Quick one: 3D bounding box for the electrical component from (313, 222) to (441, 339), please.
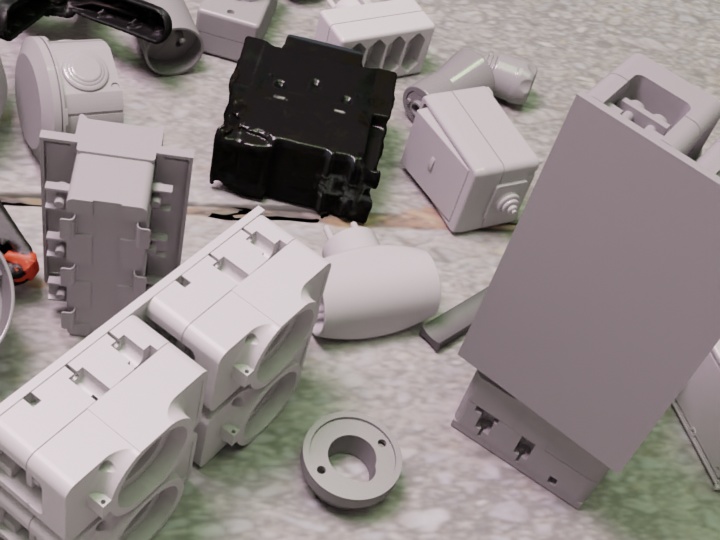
[{"bbox_3d":[0.000,0.000,0.672,0.077,0.043,0.079,-8,52,-22],"label":"electrical component"}]

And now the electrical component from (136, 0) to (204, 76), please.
[{"bbox_3d":[-0.148,-0.186,0.795,0.043,0.043,0.081,-10,53,-23],"label":"electrical component"}]

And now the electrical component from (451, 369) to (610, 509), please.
[{"bbox_3d":[0.135,0.053,0.650,0.089,0.061,0.150,33,49,13],"label":"electrical component"}]

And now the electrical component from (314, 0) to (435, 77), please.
[{"bbox_3d":[0.001,-0.188,0.835,0.083,0.047,0.075,-15,55,-27],"label":"electrical component"}]

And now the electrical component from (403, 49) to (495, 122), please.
[{"bbox_3d":[0.064,-0.134,0.810,0.065,0.044,0.044,-34,65,-31],"label":"electrical component"}]

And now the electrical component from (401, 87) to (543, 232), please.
[{"bbox_3d":[0.076,-0.072,0.743,0.061,0.061,0.096,-12,54,-25],"label":"electrical component"}]

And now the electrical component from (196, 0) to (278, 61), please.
[{"bbox_3d":[-0.089,-0.213,0.813,0.047,0.075,0.083,15,47,-2],"label":"electrical component"}]

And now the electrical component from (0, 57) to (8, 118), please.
[{"bbox_3d":[-0.278,-0.119,0.681,0.108,0.060,0.108,1,70,-3],"label":"electrical component"}]

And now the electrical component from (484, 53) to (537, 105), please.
[{"bbox_3d":[0.106,-0.154,0.843,0.061,0.035,0.035,21,47,6],"label":"electrical component"}]

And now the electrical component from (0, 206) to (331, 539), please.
[{"bbox_3d":[-0.095,0.065,0.546,0.060,0.105,0.186,35,50,15],"label":"electrical component"}]

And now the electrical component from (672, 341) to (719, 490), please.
[{"bbox_3d":[0.238,0.086,0.650,0.061,0.061,0.096,-5,51,-19],"label":"electrical component"}]

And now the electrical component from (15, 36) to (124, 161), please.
[{"bbox_3d":[-0.189,-0.110,0.693,0.051,0.080,0.080,-10,53,-30],"label":"electrical component"}]

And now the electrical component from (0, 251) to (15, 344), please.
[{"bbox_3d":[-0.235,0.018,0.567,0.099,0.064,0.099,7,75,-29],"label":"electrical component"}]

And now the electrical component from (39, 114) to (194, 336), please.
[{"bbox_3d":[-0.138,-0.018,0.596,0.079,0.121,0.063,7,51,-9],"label":"electrical component"}]

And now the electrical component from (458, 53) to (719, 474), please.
[{"bbox_3d":[0.131,0.001,0.523,0.105,0.186,0.060,37,50,17],"label":"electrical component"}]
